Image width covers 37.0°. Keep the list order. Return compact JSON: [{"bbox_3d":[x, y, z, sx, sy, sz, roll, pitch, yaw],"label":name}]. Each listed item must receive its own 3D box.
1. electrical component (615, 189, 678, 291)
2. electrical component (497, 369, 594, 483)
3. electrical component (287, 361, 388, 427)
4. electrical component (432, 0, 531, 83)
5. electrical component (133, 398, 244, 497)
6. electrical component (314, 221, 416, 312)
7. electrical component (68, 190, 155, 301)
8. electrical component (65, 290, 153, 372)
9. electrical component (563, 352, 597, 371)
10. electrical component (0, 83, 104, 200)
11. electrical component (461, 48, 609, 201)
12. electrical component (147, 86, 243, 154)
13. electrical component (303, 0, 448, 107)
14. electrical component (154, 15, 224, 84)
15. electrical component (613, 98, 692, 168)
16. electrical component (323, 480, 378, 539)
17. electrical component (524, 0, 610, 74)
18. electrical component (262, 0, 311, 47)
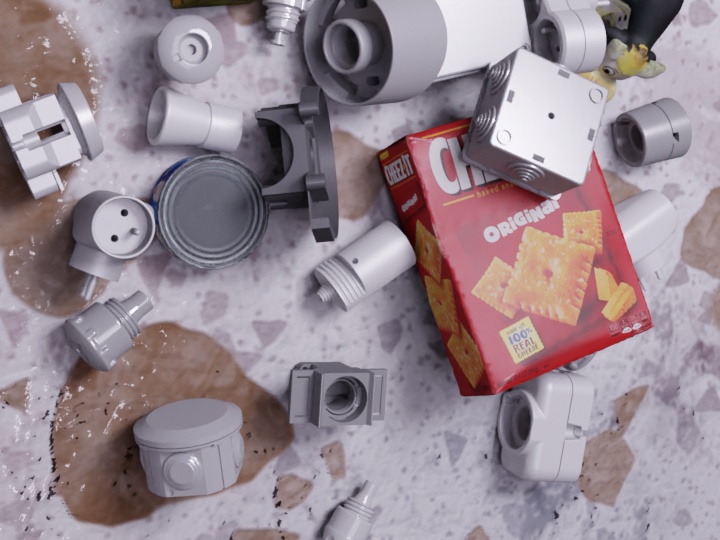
[{"bbox_3d":[0.250,-0.020,0.970,0.077,0.044,0.079,-34,108,-17],"label":"electrical component"},{"bbox_3d":[0.160,0.135,0.943,0.059,0.054,0.095,8,93,-25],"label":"electrical component"},{"bbox_3d":[-0.022,0.097,0.852,0.081,0.064,0.042,2,94,-24],"label":"electrical component"},{"bbox_3d":[0.072,-0.210,0.862,0.109,0.056,0.108,-16,103,-21],"label":"electrical component"},{"bbox_3d":[-0.126,0.131,0.802,0.080,0.080,0.051,-12,106,-22],"label":"electrical component"},{"bbox_3d":[0.000,0.000,0.861,0.081,0.043,0.043,-35,108,-16],"label":"electrical component"},{"bbox_3d":[-0.181,-0.016,0.760,0.043,0.077,0.079,22,88,-25],"label":"electrical component"},{"bbox_3d":[-0.180,0.040,0.787,0.062,0.048,0.048,-41,110,-22],"label":"electrical component"},{"bbox_3d":[0.178,0.056,0.947,0.062,0.048,0.048,32,83,-17],"label":"electrical component"},{"bbox_3d":[-0.215,-0.096,0.748,0.057,0.058,0.078,-25,105,-17],"label":"electrical component"},{"bbox_3d":[0.136,-0.113,0.828,0.100,0.048,0.099,22,76,-15],"label":"electrical component"},{"bbox_3d":[-0.120,-0.108,0.798,0.065,0.044,0.044,9,93,-29],"label":"electrical component"},{"bbox_3d":[0.008,-0.173,0.816,0.064,0.099,0.099,-23,106,-45],"label":"electrical component"},{"bbox_3d":[-0.128,-0.157,0.776,0.048,0.062,0.048,-3,97,-24],"label":"electrical component"},{"bbox_3d":[0.259,-0.121,0.958,0.047,0.055,0.055,-18,103,-17],"label":"electrical component"},{"bbox_3d":[-0.004,0.203,0.889,0.035,0.035,0.061,33,80,-24],"label":"electrical component"},{"bbox_3d":[0.170,-0.223,0.880,0.074,0.052,0.138,-10,69,-20],"label":"electrical component"},{"bbox_3d":[-0.056,-0.209,0.814,0.040,0.040,0.078,9,93,-25],"label":"electrical component"}]
